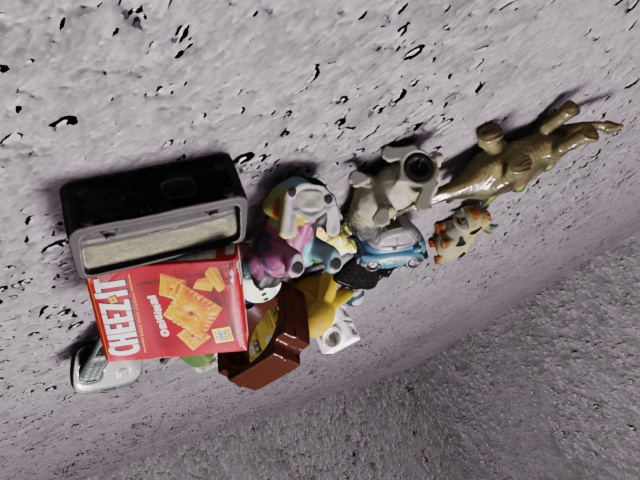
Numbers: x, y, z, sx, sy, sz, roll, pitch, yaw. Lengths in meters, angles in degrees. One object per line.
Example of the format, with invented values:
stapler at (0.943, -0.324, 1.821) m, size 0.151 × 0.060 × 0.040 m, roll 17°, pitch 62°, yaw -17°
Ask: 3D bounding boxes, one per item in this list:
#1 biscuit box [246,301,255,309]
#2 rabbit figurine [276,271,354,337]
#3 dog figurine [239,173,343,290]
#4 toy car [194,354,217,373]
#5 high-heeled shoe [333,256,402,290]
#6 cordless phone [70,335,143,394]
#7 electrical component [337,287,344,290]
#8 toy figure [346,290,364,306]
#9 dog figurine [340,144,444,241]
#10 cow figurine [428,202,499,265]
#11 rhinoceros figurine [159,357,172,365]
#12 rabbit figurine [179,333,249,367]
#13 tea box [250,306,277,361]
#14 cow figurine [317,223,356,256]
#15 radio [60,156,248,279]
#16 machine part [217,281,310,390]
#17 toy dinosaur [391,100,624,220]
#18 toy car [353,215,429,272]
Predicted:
biscuit box at (-0.224, 0.117, 1.047) m, size 0.203 × 0.059 × 0.062 m, roll -10°, pitch 154°, yaw -30°
rabbit figurine at (-0.001, 0.150, 1.183) m, size 0.162 × 0.121 × 0.173 m, roll -42°, pitch -164°, yaw 8°
dog figurine at (-0.072, -0.008, 0.875) m, size 0.108 × 0.191 × 0.219 m, roll -11°, pitch -171°, yaw -36°
toy car at (-0.298, 0.299, 1.390) m, size 0.073 × 0.056 × 0.201 m, roll -18°, pitch 158°, yaw -14°
high-heeled shoe at (0.088, 0.071, 1.230) m, size 0.248 × 0.086 × 0.145 m, roll -4°, pitch 175°, yaw -40°
cordless phone at (-0.414, 0.226, 1.087) m, size 0.146 × 0.089 × 0.184 m, roll 2°, pitch 138°, yaw -46°
electrical component at (0.016, 0.121, 1.310) m, size 0.119 × 0.048 × 0.074 m, roll -25°, pitch 158°, yaw 3°
toy figure at (0.088, 0.129, 1.396) m, size 0.064 × 0.058 × 0.154 m, roll -58°, pitch 165°, yaw -19°
dog figurine at (0.123, -0.078, 0.929) m, size 0.172 × 0.121 × 0.190 m, roll -19°, pitch 172°, yaw -3°
cow figurine at (0.337, -0.017, 1.271) m, size 0.127 × 0.085 × 0.194 m, roll -14°, pitch 154°, yaw -7°
rhinoceros figurine at (-0.315, 0.210, 1.164) m, size 0.112 × 0.073 × 0.190 m, roll -36°, pitch 155°, yaw 2°
rabbit figurine at (-0.208, 0.101, 0.926) m, size 0.121 × 0.159 × 0.170 m, roll -28°, pitch 116°, yaw 14°
tea box at (-0.133, 0.227, 1.242) m, size 0.098 × 0.170 × 0.068 m, roll -24°, pitch 157°, yaw 5°
cow figurine at (-0.003, -0.005, 0.989) m, size 0.098 × 0.068 × 0.167 m, roll -24°, pitch 158°, yaw 18°
radio at (-0.211, -0.030, 0.706) m, size 0.230 × 0.073 × 0.131 m, roll -15°, pitch 157°, yaw -21°
machine part at (-0.119, 0.192, 1.118) m, size 0.201 × 0.201 × 0.087 m, roll -35°, pitch 131°, yaw 25°
toy dinosaur at (0.330, -0.129, 0.989) m, size 0.472 × 0.105 × 0.198 m, roll -18°, pitch 161°, yaw -3°
toy car at (0.146, -0.003, 1.110) m, size 0.162 × 0.109 × 0.102 m, roll -6°, pitch 132°, yaw -13°
